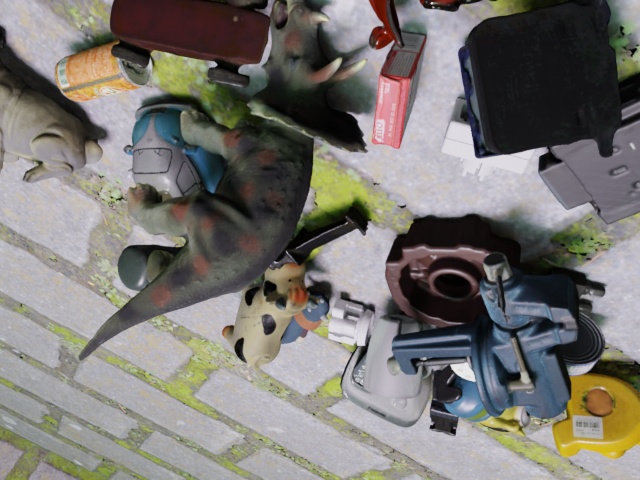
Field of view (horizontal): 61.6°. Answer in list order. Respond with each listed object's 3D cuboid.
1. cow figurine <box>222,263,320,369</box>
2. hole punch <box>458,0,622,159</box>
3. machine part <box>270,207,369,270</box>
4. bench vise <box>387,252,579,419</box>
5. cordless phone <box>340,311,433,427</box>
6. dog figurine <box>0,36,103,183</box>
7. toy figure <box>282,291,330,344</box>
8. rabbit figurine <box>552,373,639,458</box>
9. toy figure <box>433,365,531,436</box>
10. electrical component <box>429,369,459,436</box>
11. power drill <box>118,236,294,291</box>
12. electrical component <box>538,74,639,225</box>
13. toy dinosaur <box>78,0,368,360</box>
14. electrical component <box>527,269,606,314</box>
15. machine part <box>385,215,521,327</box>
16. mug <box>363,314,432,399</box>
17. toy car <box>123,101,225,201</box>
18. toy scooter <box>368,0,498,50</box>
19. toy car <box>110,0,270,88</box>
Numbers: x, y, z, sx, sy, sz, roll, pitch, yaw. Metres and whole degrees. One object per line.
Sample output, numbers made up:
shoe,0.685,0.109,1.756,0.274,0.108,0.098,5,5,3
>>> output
cow figurine,-0.073,0.105,0.793,0.085,0.127,0.194,4,119,-36
hole punch,0.180,-0.130,0.458,0.116,0.092,0.142,-10,92,2
machine part,-0.001,-0.002,0.705,0.139,0.084,0.039,-24,98,30
bench vise,0.181,0.122,0.631,0.241,0.129,0.223,-13,127,31
cordless phone,0.131,0.196,0.853,0.146,0.089,0.184,29,119,-6
dog figurine,-0.378,-0.180,0.678,0.172,0.121,0.190,-8,119,-14
toy figure,-0.030,0.118,0.849,0.064,0.058,0.154,37,135,-14
rabbit figurine,0.418,0.253,0.769,0.162,0.122,0.173,-12,142,22
toy figure,0.246,0.241,0.822,0.180,0.082,0.089,23,163,-27
electrical component,0.207,0.256,0.875,0.048,0.075,0.119,9,134,16
power drill,-0.138,0.010,0.731,0.207,0.232,0.086,-24,77,28
electrical component,0.280,-0.080,0.502,0.114,0.058,0.134,44,134,-19
toy dinosaur,-0.080,-0.033,0.539,0.192,0.404,0.131,17,169,37
electrical component,0.299,0.066,0.669,0.094,0.021,0.063,10,138,3
machine part,0.171,0.046,0.684,0.179,0.056,0.179,13,139,12
mug,0.119,0.163,0.772,0.109,0.107,0.081,1,-174,-22
toy car,-0.183,-0.084,0.674,0.109,0.103,0.161,4,133,22
toy scooter,0.088,-0.211,0.423,0.184,0.075,0.135,-11,153,0
toy car,-0.126,-0.203,0.518,0.202,0.053,0.089,19,99,27
